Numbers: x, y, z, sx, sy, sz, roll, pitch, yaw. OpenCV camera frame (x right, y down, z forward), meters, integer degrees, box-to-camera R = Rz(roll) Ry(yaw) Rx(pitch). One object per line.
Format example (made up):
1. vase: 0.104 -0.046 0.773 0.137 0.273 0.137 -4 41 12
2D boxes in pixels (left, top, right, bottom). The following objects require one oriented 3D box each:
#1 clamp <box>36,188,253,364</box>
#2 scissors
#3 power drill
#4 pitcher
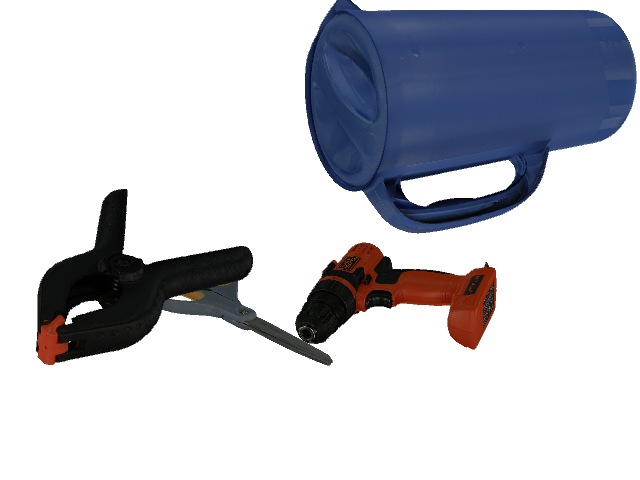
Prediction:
1. clamp: -0.138 0.021 0.716 0.120 0.039 0.171 25 34 24
2. scissors: -0.061 0.056 0.902 0.202 0.016 0.096 15 26 23
3. power drill: 0.083 0.065 1.136 0.188 0.057 0.184 9 31 21
4. pitcher: 0.121 -0.107 0.824 0.242 0.149 0.145 -9 30 -24
